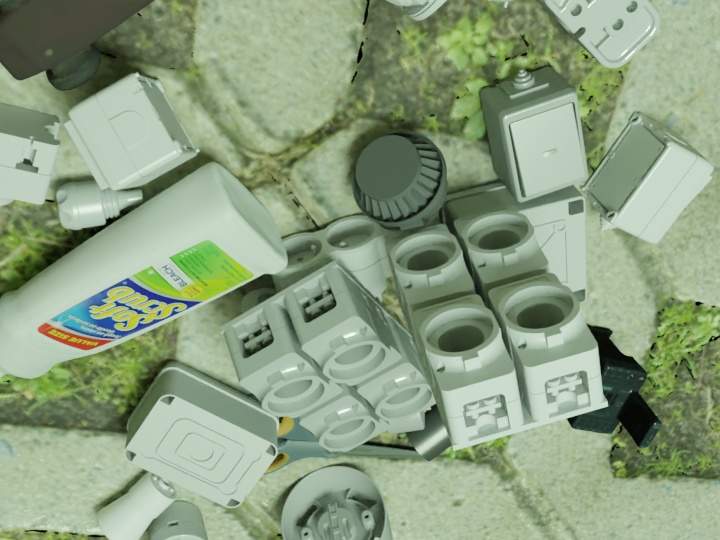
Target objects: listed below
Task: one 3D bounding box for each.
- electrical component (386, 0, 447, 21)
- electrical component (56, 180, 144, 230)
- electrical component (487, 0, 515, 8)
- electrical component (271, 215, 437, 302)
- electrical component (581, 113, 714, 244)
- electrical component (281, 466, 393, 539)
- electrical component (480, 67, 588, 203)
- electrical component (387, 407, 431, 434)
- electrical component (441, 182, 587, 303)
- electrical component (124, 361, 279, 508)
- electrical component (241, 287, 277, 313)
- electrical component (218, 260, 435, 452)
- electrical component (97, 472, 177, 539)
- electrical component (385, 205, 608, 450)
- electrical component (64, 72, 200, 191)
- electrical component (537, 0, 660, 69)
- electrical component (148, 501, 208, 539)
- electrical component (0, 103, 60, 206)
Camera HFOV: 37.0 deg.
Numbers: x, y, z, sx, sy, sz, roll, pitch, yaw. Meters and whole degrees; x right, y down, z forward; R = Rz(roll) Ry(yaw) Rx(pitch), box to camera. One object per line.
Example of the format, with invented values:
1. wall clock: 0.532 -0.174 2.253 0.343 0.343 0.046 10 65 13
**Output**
1. electrical component: 0.040 -0.214 0.726 0.051 0.080 0.080 25 112 -22
2. electrical component: -0.191 -0.050 0.792 0.061 0.035 0.035 -9 124 -14
3. electrical component: 0.099 -0.226 0.758 0.040 0.040 0.078 2 121 -17
4. electrical component: 0.000 0.000 0.867 0.138 0.052 0.073 -18 125 -5
5. electrical component: 0.234 -0.068 0.885 0.061 0.061 0.096 22 114 -27
6. electrical component: -0.019 0.239 0.991 0.099 0.099 0.064 -21 131 -2
7. electrical component: 0.135 -0.109 0.831 0.062 0.061 0.096 -19 125 -3
8. electrical component: 0.024 0.127 0.964 0.078 0.040 0.040 -9 125 6
9. electrical component: 0.128 -0.017 0.891 0.109 0.056 0.108 -14 124 -7
10. electrical component: -0.132 0.137 0.903 0.113 0.057 0.078 29 110 -18
11. electrical component: -0.076 0.049 0.883 0.048 0.048 0.062 -1 129 -15
12. electrical component: -0.015 0.080 0.866 0.105 0.060 0.186 -30 145 11
13. electrical component: -0.195 0.209 0.954 0.065 0.044 0.044 -44 123 8
14. electrical component: 0.089 0.029 0.761 0.105 0.186 0.060 -16 124 -2
15. electrical component: -0.156 -0.093 0.743 0.061 0.096 0.061 -29 96 3
16. electrical component: 0.165 -0.199 0.782 0.054 0.059 0.095 -45 123 14
17. electrical component: -0.166 0.244 0.979 0.055 0.047 0.055 -7 123 -11
18. electrical component: -0.259 -0.082 0.742 0.089 0.050 0.055 12 117 -22
